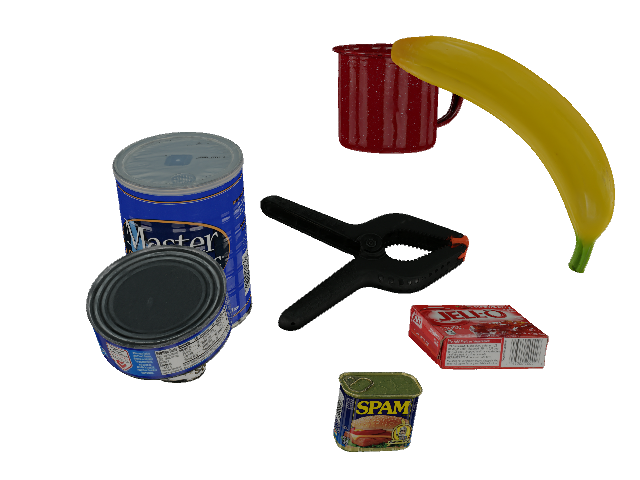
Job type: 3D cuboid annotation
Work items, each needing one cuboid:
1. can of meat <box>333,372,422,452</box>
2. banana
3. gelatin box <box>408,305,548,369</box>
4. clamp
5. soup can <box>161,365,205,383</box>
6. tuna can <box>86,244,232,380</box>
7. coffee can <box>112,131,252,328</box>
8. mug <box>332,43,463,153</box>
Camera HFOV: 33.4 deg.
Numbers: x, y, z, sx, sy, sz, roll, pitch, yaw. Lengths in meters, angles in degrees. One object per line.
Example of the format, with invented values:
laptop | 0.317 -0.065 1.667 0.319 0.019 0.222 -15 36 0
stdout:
can of meat | 0.069 0.215 1.333 0.102 0.084 0.057 2 22 -14
banana | 0.130 -0.073 0.695 0.070 0.198 0.037 -40 -8 11
gelatin box | 0.122 0.074 0.837 0.089 0.030 0.073 2 15 -15
clamp | 0.044 0.022 1.059 0.210 0.164 0.036 2 -40 -4
soup can | -0.146 0.084 1.077 0.068 0.102 0.068 6 20 -2
tuna can | -0.097 0.043 0.654 0.086 0.034 0.086 -5 43 4
coffee can | -0.110 -0.005 0.874 0.103 0.140 0.103 -1 30 1
mug | 0.067 -0.119 0.883 0.117 0.081 0.093 -7 16 -25
